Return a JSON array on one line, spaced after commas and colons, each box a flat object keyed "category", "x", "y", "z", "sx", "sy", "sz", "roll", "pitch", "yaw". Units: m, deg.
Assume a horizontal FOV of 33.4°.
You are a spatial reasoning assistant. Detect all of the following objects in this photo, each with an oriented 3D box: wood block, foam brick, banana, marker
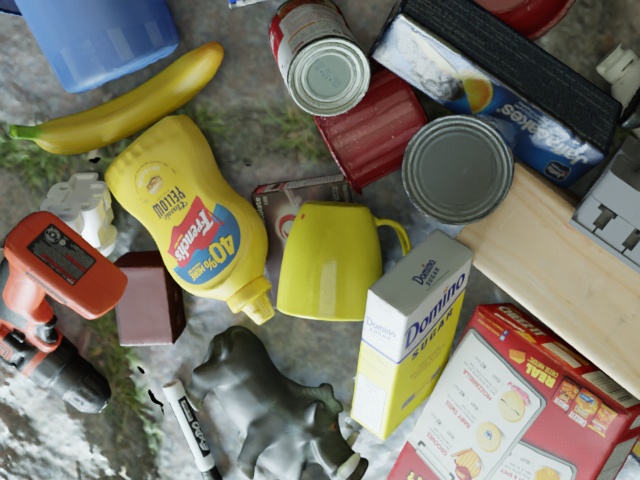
[{"category": "wood block", "x": 0.221, "y": 0.033, "z": 0.875, "sx": 0.206, "sy": 0.090, "sz": 0.090, "roll": 40, "pitch": 105, "yaw": 13}, {"category": "foam brick", "x": -0.157, "y": 0.052, "z": 0.981, "sx": 0.051, "sy": 0.053, "sz": 0.078, "roll": -3, "pitch": 106, "yaw": 8}, {"category": "banana", "x": -0.166, "y": -0.116, "z": 0.930, "sx": 0.198, "sy": 0.069, "sz": 0.037, "roll": -23, "pitch": 83, "yaw": 6}, {"category": "marker", "x": -0.121, "y": 0.192, "z": 1.031, "sx": 0.020, "sy": 0.020, "sz": 0.121, "roll": -19, "pitch": 102, "yaw": 12}]

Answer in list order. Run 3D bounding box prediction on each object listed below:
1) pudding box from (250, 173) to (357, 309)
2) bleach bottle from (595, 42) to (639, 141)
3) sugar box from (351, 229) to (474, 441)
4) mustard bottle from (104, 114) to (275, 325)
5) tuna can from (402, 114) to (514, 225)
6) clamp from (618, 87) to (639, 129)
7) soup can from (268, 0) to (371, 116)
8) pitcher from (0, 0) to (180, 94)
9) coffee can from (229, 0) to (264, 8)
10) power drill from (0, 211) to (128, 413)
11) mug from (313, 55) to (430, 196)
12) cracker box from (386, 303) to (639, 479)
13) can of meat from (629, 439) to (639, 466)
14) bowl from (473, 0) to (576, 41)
[{"category": "pudding box", "x": -0.006, "y": 0.001, "z": 0.953, "sx": 0.090, "sy": 0.039, "sz": 0.113, "roll": -8, "pitch": 104, "yaw": 10}, {"category": "bleach bottle", "x": 0.320, "y": -0.059, "z": 0.881, "sx": 0.251, "sy": 0.068, "sz": 0.103, "roll": 44, "pitch": 108, "yaw": -2}, {"category": "sugar box", "x": 0.076, "y": 0.083, "z": 0.896, "sx": 0.048, "sy": 0.093, "sz": 0.176, "roll": 35, "pitch": 145, "yaw": 23}, {"category": "mustard bottle", "x": -0.101, "y": -0.008, "z": 0.933, "sx": 0.096, "sy": 0.058, "sz": 0.191, "roll": -38, "pitch": 85, "yaw": 22}, {"category": "tuna can", "x": 0.109, "y": -0.056, "z": 0.837, "sx": 0.086, "sy": 0.033, "sz": 0.086, "roll": 2, "pitch": 99, "yaw": 14}, {"category": "clamp", "x": 0.292, "y": -0.202, "z": 0.830, "sx": 0.210, "sy": 0.036, "sz": 0.164, "roll": -27, "pitch": 94, "yaw": -5}, {"category": "soup can", "x": -0.001, "y": -0.150, "z": 0.858, "sx": 0.068, "sy": 0.102, "sz": 0.068, "roll": -5, "pitch": 122, "yaw": -9}, {"category": "pitcher", "x": -0.221, "y": -0.245, "z": 0.875, "sx": 0.144, "sy": 0.149, "sz": 0.243, "roll": -32, "pitch": 106, "yaw": -29}, {"category": "coffee can", "x": -0.039, "y": -0.266, "z": 0.852, "sx": 0.103, "sy": 0.102, "sz": 0.140, "roll": -11, "pitch": 104, "yaw": 10}, {"category": "power drill", "x": -0.240, "y": 0.069, "z": 0.954, "sx": 0.184, "sy": 0.057, "sz": 0.188, "roll": 39, "pitch": 138, "yaw": -7}, {"category": "mug", "x": 0.043, "y": -0.106, "z": 0.899, "sx": 0.081, "sy": 0.093, "sz": 0.117, "roll": -27, "pitch": 63, "yaw": 9}, {"category": "cracker box", "x": 0.166, "y": 0.186, "z": 0.927, "sx": 0.164, "sy": 0.071, "sz": 0.214, "roll": 36, "pitch": 112, "yaw": 34}, {"category": "can of meat", "x": 0.293, "y": 0.143, "z": 0.941, "sx": 0.084, "sy": 0.057, "sz": 0.102, "roll": 43, "pitch": 106, "yaw": -2}, {"category": "bowl", "x": 0.138, "y": -0.230, "z": 0.862, "sx": 0.162, "sy": 0.055, "sz": 0.162, "roll": 2, "pitch": 105, "yaw": 7}]
